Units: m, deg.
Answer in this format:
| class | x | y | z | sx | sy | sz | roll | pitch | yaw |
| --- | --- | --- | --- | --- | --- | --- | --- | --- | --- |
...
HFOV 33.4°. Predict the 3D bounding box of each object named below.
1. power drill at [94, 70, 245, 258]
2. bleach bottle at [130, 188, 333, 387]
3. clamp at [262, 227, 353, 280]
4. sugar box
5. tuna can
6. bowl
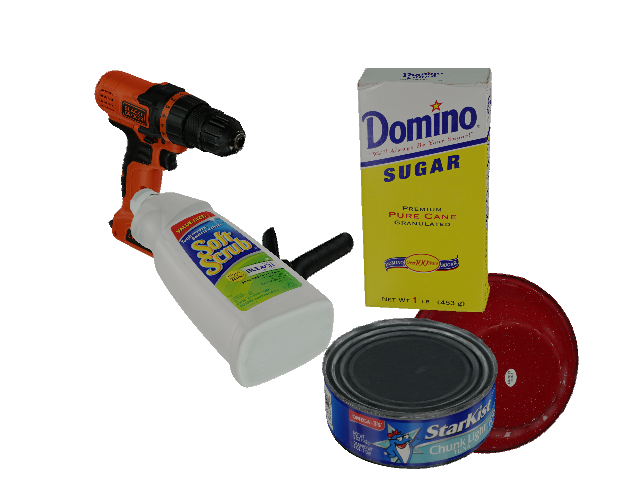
| class | x | y | z | sx | sy | sz | roll | pitch | yaw |
| --- | --- | --- | --- | --- | --- | --- | --- | --- | --- |
| power drill | -0.156 | -0.070 | 1.105 | 0.185 | 0.188 | 0.057 | 25 | 35 | 29 |
| bleach bottle | -0.101 | 0.024 | 0.944 | 0.102 | 0.068 | 0.251 | -20 | 41 | -33 |
| clamp | -0.034 | 0.038 | 1.236 | 0.120 | 0.039 | 0.171 | -7 | 35 | 25 |
| sugar box | 0.077 | -0.036 | 0.779 | 0.093 | 0.176 | 0.048 | 1 | 25 | 12 |
| tuna can | 0.044 | 0.074 | 0.528 | 0.086 | 0.034 | 0.086 | -2 | 27 | 1 |
| bowl | 0.153 | 0.111 | 0.912 | 0.162 | 0.162 | 0.055 | 0 | 5 | -8 |
